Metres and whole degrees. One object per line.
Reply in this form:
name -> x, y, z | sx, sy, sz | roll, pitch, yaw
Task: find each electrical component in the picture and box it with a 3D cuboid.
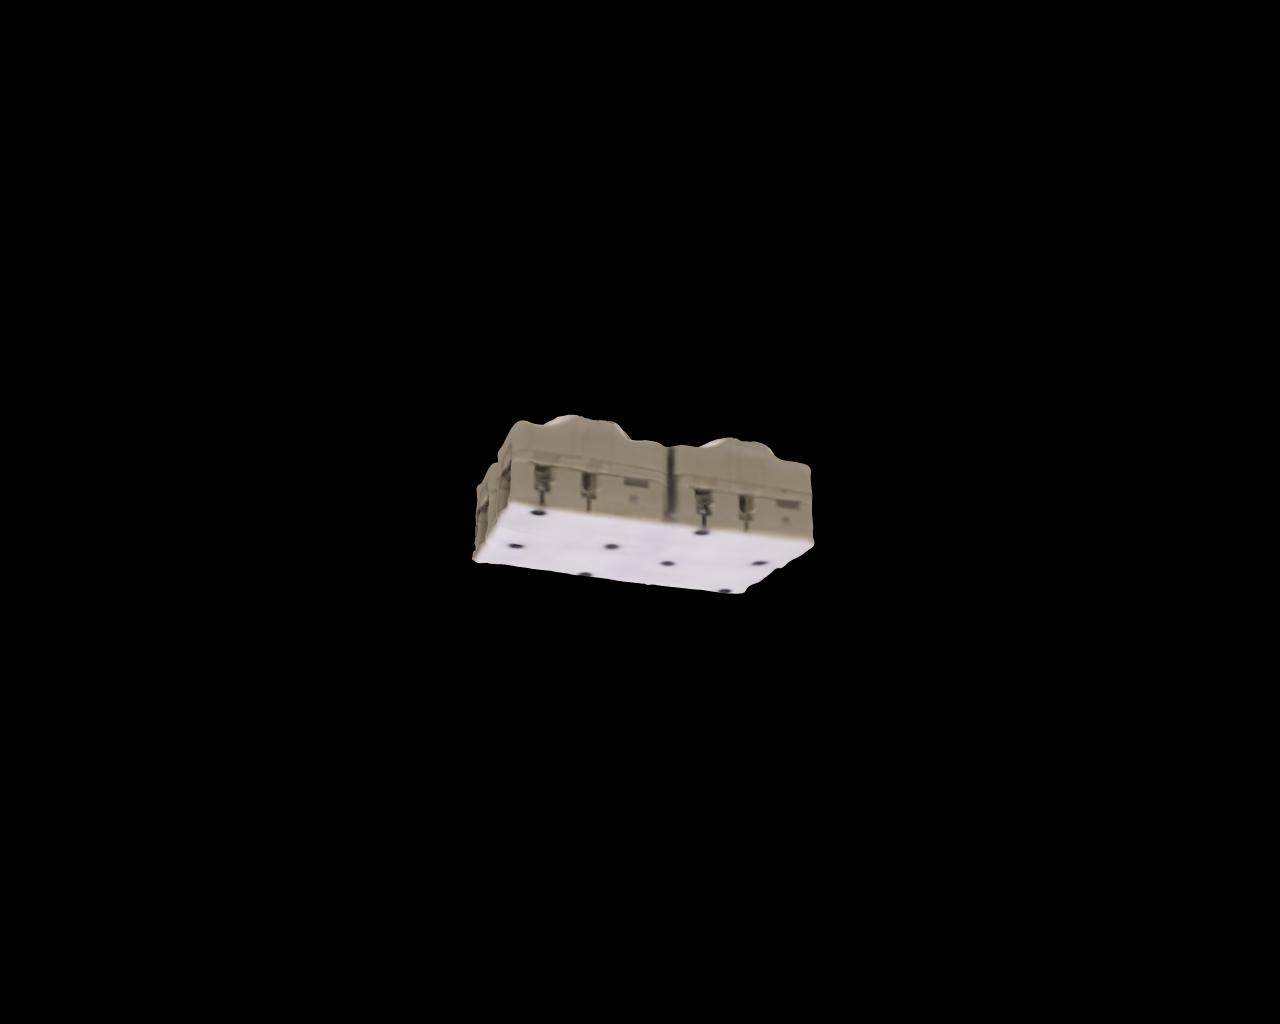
electrical component -> 0.001, -0.003, 0.650 | 0.186, 0.060, 0.105 | 8, -23, -18
